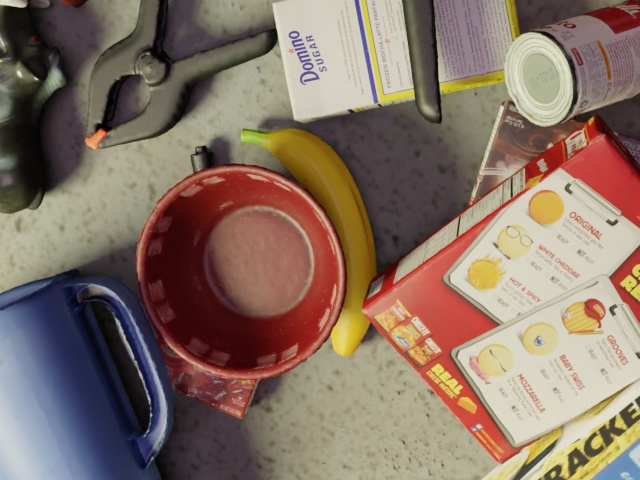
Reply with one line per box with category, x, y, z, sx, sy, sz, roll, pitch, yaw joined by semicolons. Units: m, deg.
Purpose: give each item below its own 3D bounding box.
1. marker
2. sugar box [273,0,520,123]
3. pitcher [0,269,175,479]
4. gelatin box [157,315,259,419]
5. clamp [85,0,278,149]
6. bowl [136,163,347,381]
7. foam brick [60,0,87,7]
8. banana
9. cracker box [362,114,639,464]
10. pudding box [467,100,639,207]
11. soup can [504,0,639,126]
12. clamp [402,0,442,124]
marker;-0.087;-0.015;0.850;0.020;0.020;0.121;-6;97;8
sugar box;0.060;-0.150;0.801;0.176;0.048;0.093;-10;91;11
pitcher;-0.193;0.149;0.830;0.144;0.149;0.243;-28;99;-30
gelatin box;-0.089;0.093;0.858;0.089;0.030;0.073;21;99;3
clamp;-0.116;-0.133;0.829;0.120;0.039;0.172;34;106;8
bowl;-0.054;0.021;0.806;0.162;0.055;0.162;2;98;13
foam brick;-0.178;-0.224;0.818;0.078;0.051;0.053;-33;92;10
banana;0.008;-0.008;0.833;0.070;0.037;0.198;-22;92;32
cracker box;0.164;0.039;0.772;0.214;0.072;0.164;-38;101;21
pudding box;0.178;-0.047;0.803;0.113;0.039;0.090;18;100;5
soup can;0.187;-0.123;0.738;0.102;0.069;0.068;-21;95;-28
clamp;0.073;-0.198;0.757;0.210;0.036;0.164;42;94;5
